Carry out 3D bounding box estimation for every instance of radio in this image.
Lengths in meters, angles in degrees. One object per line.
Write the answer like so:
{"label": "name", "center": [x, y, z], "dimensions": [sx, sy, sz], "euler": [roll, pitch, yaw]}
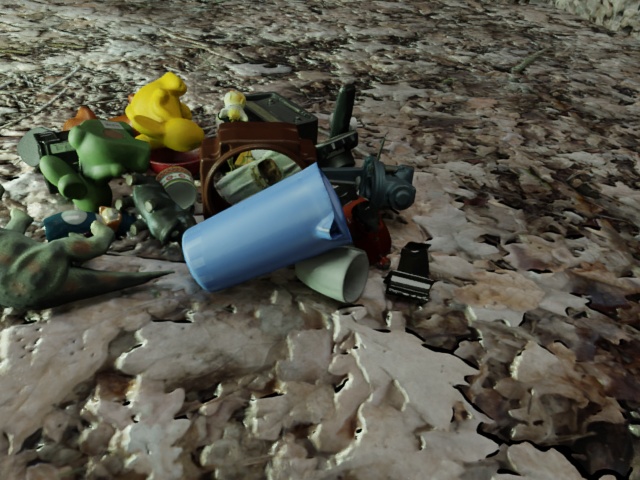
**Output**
{"label": "radio", "center": [-0.111, -0.297, 1.335], "dimensions": [0.131, 0.073, 0.230], "euler": [-18, 42, -29]}

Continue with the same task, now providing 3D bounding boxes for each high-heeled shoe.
{"label": "high-heeled shoe", "center": [-0.522, -0.184, 1.145], "dimensions": [0.249, 0.086, 0.145], "euler": [12, 5, 33]}

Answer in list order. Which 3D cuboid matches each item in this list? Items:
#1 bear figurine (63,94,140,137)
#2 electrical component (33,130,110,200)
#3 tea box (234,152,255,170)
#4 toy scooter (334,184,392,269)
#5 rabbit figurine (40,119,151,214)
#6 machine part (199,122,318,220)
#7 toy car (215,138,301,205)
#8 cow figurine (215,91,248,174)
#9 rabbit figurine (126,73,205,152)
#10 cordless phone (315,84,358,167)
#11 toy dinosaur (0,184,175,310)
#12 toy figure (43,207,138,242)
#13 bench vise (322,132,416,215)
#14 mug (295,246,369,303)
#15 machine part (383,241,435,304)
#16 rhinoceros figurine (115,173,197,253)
{"label": "bear figurine", "center": [-0.483, -0.266, 1.209], "dimensions": [0.196, 0.131, 0.120], "euler": [3, 9, -9]}
{"label": "electrical component", "center": [-0.467, -0.143, 1.020], "dimensions": [0.115, 0.134, 0.058], "euler": [-14, 37, -27]}
{"label": "tea box", "center": [-0.117, -0.166, 1.153], "dimensions": [0.098, 0.068, 0.170], "euler": [7, 34, 2]}
{"label": "toy scooter", "center": [0.074, -0.019, 0.941], "dimensions": [0.075, 0.135, 0.184], "euler": [-33, 25, -7]}
{"label": "rabbit figurine", "center": [-0.397, -0.115, 0.953], "dimensions": [0.121, 0.170, 0.159], "euler": [38, 27, 24]}
{"label": "machine part", "center": [-0.107, -0.099, 0.943], "dimensions": [0.201, 0.200, 0.087], "euler": [0, 36, -8]}
{"label": "toy car", "center": [-0.108, -0.123, 1.033], "dimensions": [0.202, 0.073, 0.056], "euler": [-31, 6, -1]}
{"label": "cow figurine", "center": [-0.191, -0.226, 1.144], "dimensions": [0.068, 0.167, 0.098], "euler": [4, 33, -11]}
{"label": "rabbit figurine", "center": [-0.315, -0.247, 1.114], "dimensions": [0.162, 0.121, 0.173], "euler": [-30, 66, -35]}
{"label": "cordless phone", "center": [0.028, -0.243, 1.180], "dimensions": [0.089, 0.184, 0.146], "euler": [34, 44, 29]}
{"label": "toy dinosaur", "center": [-0.442, 0.037, 0.791], "dimensions": [0.405, 0.131, 0.192], "euler": [19, 60, 4]}
{"label": "toy figure", "center": [-0.393, -0.026, 0.935], "dimensions": [0.154, 0.058, 0.064], "euler": [-11, 76, -24]}
{"label": "bench vise", "center": [0.081, -0.120, 1.074], "dimensions": [0.241, 0.128, 0.224], "euler": [2, 32, -11]}
{"label": "mug", "center": [0.020, 0.040, 0.867], "dimensions": [0.107, 0.080, 0.109], "euler": [15, 44, 29]}
{"label": "machine part", "center": [0.154, 0.051, 0.904], "dimensions": [0.084, 0.039, 0.139], "euler": [9, 36, 13]}
{"label": "rhinoceros figurine", "center": [-0.269, -0.039, 0.926], "dimensions": [0.190, 0.073, 0.112], "euler": [43, 21, 27]}
